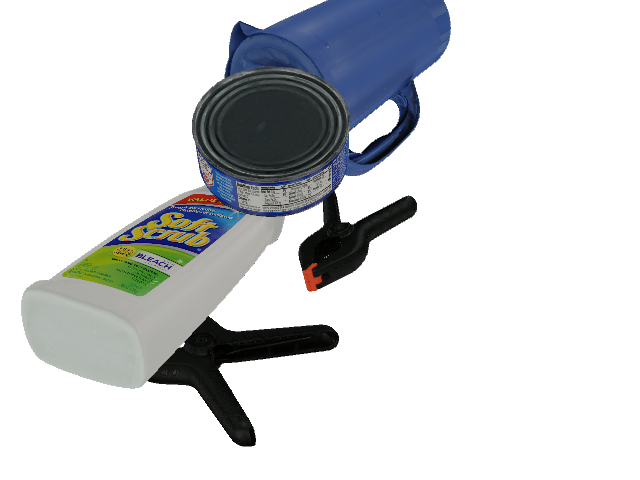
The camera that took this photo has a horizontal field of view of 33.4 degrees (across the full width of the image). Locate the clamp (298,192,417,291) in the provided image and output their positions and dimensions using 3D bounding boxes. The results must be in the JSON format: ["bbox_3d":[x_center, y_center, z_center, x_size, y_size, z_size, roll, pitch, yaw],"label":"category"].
[{"bbox_3d":[0.036,-0.005,1.208,0.120,0.039,0.171,-5,36,28],"label":"clamp"}]

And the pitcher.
[{"bbox_3d":[0.034,-0.177,1.078,0.145,0.149,0.242,16,38,35],"label":"pitcher"}]

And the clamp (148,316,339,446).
[{"bbox_3d":[-0.098,0.102,0.982,0.210,0.036,0.164,19,36,30],"label":"clamp"}]

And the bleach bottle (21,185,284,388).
[{"bbox_3d":[-0.104,0.007,0.796,0.103,0.068,0.250,14,35,21],"label":"bleach bottle"}]

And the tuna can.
[{"bbox_3d":[-0.026,-0.055,0.587,0.086,0.086,0.034,0,-38,2],"label":"tuna can"}]
